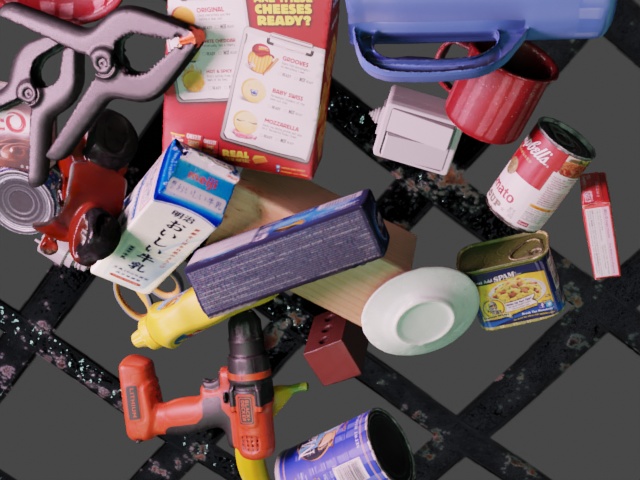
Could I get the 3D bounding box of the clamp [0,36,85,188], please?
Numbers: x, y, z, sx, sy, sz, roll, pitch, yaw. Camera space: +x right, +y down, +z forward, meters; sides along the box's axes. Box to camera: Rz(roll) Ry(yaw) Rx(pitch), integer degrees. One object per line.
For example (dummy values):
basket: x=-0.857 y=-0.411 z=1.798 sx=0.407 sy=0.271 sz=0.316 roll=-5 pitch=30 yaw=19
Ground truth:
clamp: x=-0.295 y=-0.143 z=1.123 sx=0.120 sy=0.039 sz=0.172 roll=45 pitch=107 yaw=-3

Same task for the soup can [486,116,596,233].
soup can: x=0.224 y=-0.065 z=1.090 sx=0.068 sy=0.068 sz=0.102 roll=29 pitch=121 yaw=-6

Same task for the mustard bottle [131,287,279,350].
mustard bottle: x=-0.138 y=0.078 z=1.221 sx=0.192 sy=0.096 sz=0.058 roll=-27 pitch=93 yaw=22

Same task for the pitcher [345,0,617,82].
pitcher: x=0.143 y=-0.232 z=0.974 sx=0.243 sy=0.145 sz=0.149 roll=3 pitch=116 yaw=6

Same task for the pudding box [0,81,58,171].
pudding box: x=-0.349 y=-0.128 z=1.184 sx=0.113 sy=0.039 sz=0.090 roll=9 pitch=118 yaw=5

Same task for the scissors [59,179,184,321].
scissors: x=-0.225 y=0.008 z=1.249 sx=0.096 sy=0.016 sz=0.202 roll=-11 pitch=116 yaw=15

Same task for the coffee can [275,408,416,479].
coffee can: x=0.030 y=0.278 z=1.300 sx=0.140 sy=0.102 sz=0.102 roll=-30 pitch=110 yaw=24

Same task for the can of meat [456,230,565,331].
can of meat: x=0.210 y=0.045 z=1.162 sx=0.102 sy=0.057 sz=0.084 roll=-14 pitch=117 yaw=19

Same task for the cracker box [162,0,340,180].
cracker box: x=-0.070 y=-0.181 z=1.082 sx=0.164 sy=0.072 sz=0.214 roll=10 pitch=119 yaw=6

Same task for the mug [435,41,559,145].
mug: x=0.164 y=-0.153 z=1.046 sx=0.117 sy=0.093 sz=0.082 roll=31 pitch=126 yaw=11

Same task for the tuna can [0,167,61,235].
tuna can: x=-0.339 y=-0.050 z=1.229 sx=0.086 sy=0.033 sz=0.086 roll=5 pitch=120 yaw=9

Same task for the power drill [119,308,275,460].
power drill: x=-0.147 y=0.175 z=1.289 sx=0.188 sy=0.057 sz=0.184 roll=-3 pitch=96 yaw=19

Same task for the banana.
banana: x=-0.073 y=0.251 z=1.343 sx=0.069 sy=0.037 sz=0.198 roll=20 pitch=121 yaw=2

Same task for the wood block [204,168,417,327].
wood block: x=-0.008 y=0.002 z=1.160 sx=0.206 sy=0.090 sz=0.090 roll=27 pitch=120 yaw=-5

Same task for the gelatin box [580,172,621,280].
gelatin box: x=0.289 y=-0.016 z=1.102 sx=0.030 sy=0.073 sz=0.089 roll=-9 pitch=117 yaw=16

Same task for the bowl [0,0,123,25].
bowl: x=-0.265 y=-0.286 z=1.049 sx=0.162 sy=0.055 sz=0.162 roll=2 pitch=146 yaw=1

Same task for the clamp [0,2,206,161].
clamp: x=-0.215 y=-0.184 z=1.054 sx=0.210 sy=0.036 sz=0.164 roll=-19 pitch=102 yaw=21

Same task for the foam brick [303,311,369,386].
foam brick: x=0.020 y=0.121 z=1.229 sx=0.053 sy=0.078 sz=0.051 roll=-22 pitch=114 yaw=21
